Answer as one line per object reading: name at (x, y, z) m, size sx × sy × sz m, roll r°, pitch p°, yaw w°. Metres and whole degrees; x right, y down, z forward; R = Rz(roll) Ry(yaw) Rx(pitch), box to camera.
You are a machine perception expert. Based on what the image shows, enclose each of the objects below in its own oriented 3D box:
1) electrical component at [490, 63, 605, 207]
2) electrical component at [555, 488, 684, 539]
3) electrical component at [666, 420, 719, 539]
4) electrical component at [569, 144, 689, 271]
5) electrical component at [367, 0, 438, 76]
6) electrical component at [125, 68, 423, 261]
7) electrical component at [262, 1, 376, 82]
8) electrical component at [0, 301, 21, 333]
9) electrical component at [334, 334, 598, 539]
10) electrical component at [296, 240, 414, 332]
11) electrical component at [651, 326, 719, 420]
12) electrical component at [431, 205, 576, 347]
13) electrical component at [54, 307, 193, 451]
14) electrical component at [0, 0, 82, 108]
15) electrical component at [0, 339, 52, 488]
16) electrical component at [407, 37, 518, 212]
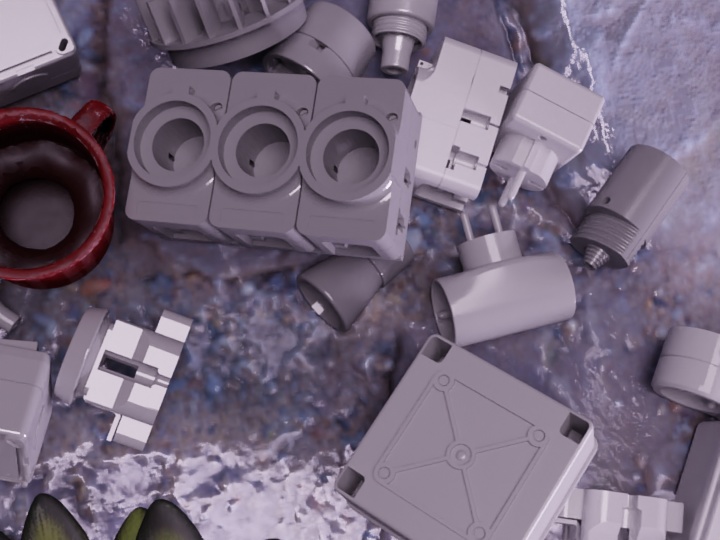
electrical component at (0.104, -0.074, 0.656) m, size 0.047 × 0.065 × 0.076 m, roll 27°, pitch 77°, yaw -4°
electrical component at (0.147, 0.160, 0.628) m, size 0.078 × 0.058 × 0.057 m, roll 9°, pitch 76°, yaw -7°
electrical component at (0.246, 0.157, 0.644) m, size 0.109 × 0.056 × 0.108 m, roll 23°, pitch 78°, yaw -5°
electrical component at (0.165, -0.034, 0.670) m, size 0.043 × 0.043 × 0.081 m, roll 38°, pitch 77°, yaw -1°
electrical component at (0.025, -0.153, 0.669) m, size 0.043 × 0.043 × 0.062 m, roll 9°, pitch 80°, yaw -7°
electrical component at (-0.048, -0.061, 0.607) m, size 0.150 × 0.062 × 0.089 m, roll 5°, pitch 79°, yaw 14°
electrical component at (-0.023, -0.129, 0.653) m, size 0.055 × 0.055 × 0.047 m, roll 35°, pitch 74°, yaw -2°
electrical component at (-0.221, 0.014, 0.608) m, size 0.061 × 0.035 × 0.035 m, roll 34°, pitch 77°, yaw -5°
electrical component at (0.060, 0.110, 0.604) m, size 0.109 × 0.056 × 0.108 m, roll 29°, pitch 76°, yaw 22°
electrical component at (0.000, 0.000, 0.642) m, size 0.065 × 0.044 × 0.044 m, roll -42°, pitch 89°, yaw -18°
electrical component at (0.254, 0.062, 0.663) m, size 0.138 × 0.052 × 0.073 m, roll 23°, pitch 78°, yaw -5°
electrical component at (0.082, 0.001, 0.652) m, size 0.077 × 0.043 × 0.079 m, roll -13°, pitch 83°, yaw -11°
electrical component at (-0.135, 0.055, 0.603) m, size 0.057 × 0.058 × 0.078 m, roll 21°, pitch 78°, yaw -8°
electrical component at (-0.209, -0.149, 0.621) m, size 0.062 × 0.061 × 0.096 m, roll -25°, pitch 90°, yaw -12°
electrical component at (-0.218, 0.070, 0.579) m, size 0.096 × 0.061 × 0.061 m, roll 11°, pitch 53°, yaw -7°
electrical component at (0.053, -0.090, 0.659) m, size 0.056 × 0.050 × 0.089 m, roll 19°, pitch 78°, yaw -5°
